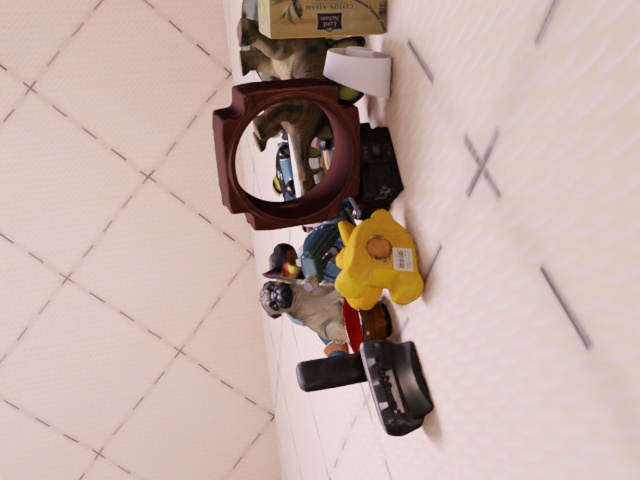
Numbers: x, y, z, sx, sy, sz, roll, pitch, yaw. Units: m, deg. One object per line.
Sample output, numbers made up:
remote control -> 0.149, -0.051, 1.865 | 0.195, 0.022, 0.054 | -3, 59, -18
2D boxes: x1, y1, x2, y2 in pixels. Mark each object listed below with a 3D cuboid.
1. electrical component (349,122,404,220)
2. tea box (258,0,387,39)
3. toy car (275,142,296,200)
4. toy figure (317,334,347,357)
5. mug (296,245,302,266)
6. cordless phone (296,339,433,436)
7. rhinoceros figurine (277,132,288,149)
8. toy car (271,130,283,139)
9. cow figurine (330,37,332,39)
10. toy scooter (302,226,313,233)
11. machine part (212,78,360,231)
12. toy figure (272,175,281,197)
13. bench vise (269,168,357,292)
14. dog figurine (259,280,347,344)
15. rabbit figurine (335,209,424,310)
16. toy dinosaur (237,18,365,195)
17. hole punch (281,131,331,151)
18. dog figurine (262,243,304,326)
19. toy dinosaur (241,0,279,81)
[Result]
electrical component -> 0.075, -0.112, 0.837 | 0.115, 0.058, 0.134 | 118, 142, -66
tea box -> 0.001, -0.329, 0.769 | 0.098, 0.170, 0.068 | -118, 24, -61
toy car -> -0.042, -0.146, 1.221 | 0.109, 0.103, 0.162 | 101, 154, -59
toy figure -> 0.030, 0.236, 1.250 | 0.064, 0.058, 0.154 | 90, 162, -57
mug -> -0.002, 0.032, 1.067 | 0.107, 0.109, 0.080 | -13, 102, 51
cordless phone -> 0.063, 0.228, 0.812 | 0.088, 0.184, 0.147 | 113, 148, -58
rhinoceros figurine -> -0.073, -0.298, 1.264 | 0.073, 0.112, 0.190 | -47, -61, -70
toy car -> -0.077, -0.255, 1.069 | 0.073, 0.056, 0.202 | -49, 17, 20
cow figurine -> 0.011, -0.295, 0.973 | 0.098, 0.068, 0.167 | -130, 30, -57
toy scooter -> -0.002, -0.004, 1.203 | 0.135, 0.075, 0.183 | 144, 119, -76
machine part -> -0.045, -0.121, 0.767 | 0.087, 0.201, 0.200 | -127, 32, -61
toy figure -> -0.077, -0.170, 1.393 | 0.180, 0.089, 0.082 | 114, 150, -71
bench vise -> 0.015, -0.003, 0.922 | 0.241, 0.129, 0.223 | -54, -40, -55
dog figurine -> -0.031, 0.162, 1.171 | 0.121, 0.191, 0.172 | 178, 83, -77
rabbit figurine -> 0.069, 0.040, 0.817 | 0.173, 0.122, 0.162 | 101, 162, -58
toy dinosaur -> -0.033, -0.301, 0.869 | 0.105, 0.199, 0.471 | 171, 91, -78
hole punch -> -0.012, -0.243, 1.108 | 0.115, 0.092, 0.142 | -64, 11, -1
dog figurine -> -0.060, 0.108, 1.274 | 0.219, 0.109, 0.191 | 37, -137, -72
toy dinosaur -> -0.096, -0.411, 0.995 | 0.192, 0.131, 0.404 | -147, 66, -75
